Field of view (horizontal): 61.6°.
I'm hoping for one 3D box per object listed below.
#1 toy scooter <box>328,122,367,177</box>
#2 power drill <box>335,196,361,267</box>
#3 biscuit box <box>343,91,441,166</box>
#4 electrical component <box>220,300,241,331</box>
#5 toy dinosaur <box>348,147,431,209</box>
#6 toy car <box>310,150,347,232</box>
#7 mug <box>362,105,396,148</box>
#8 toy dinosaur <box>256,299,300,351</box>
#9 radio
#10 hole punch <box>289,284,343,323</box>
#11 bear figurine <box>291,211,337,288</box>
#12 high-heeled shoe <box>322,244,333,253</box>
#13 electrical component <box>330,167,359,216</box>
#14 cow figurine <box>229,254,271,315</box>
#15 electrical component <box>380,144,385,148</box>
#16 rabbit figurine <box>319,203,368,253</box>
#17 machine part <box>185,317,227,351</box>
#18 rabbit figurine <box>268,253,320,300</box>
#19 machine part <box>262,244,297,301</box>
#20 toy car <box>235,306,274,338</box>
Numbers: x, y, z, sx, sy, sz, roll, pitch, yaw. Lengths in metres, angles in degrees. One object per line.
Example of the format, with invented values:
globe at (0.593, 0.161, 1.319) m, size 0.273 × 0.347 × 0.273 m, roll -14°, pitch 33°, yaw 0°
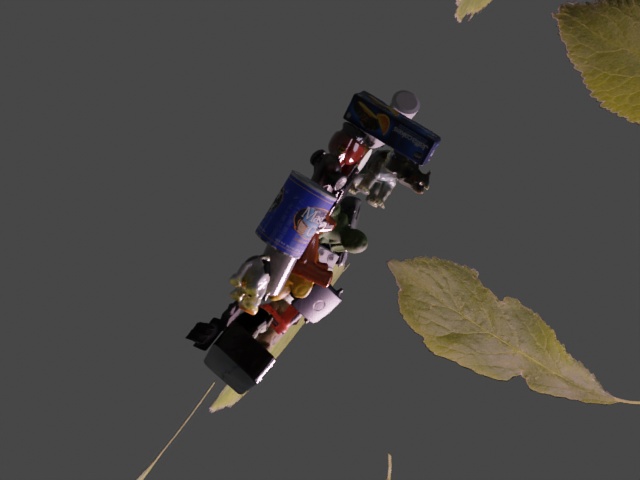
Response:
toy scooter at (0.047, -0.181, 1.190) m, size 0.135 × 0.075 × 0.184 m, roll -55°, pitch 176°, yaw 3°
power drill at (0.078, -0.037, 1.692) m, size 0.207 × 0.086 × 0.232 m, roll 40°, pitch 63°, yaw -71°
biscuit box at (0.152, -0.235, 1.126) m, size 0.059 × 0.203 × 0.062 m, roll -39°, pitch 160°, yaw -57°
electrical component at (-0.204, 0.169, 1.238) m, size 0.063 × 0.021 × 0.094 m, roll -47°, pitch 167°, yaw -50°
toy dinosaur at (0.177, -0.199, 1.555) m, size 0.192 × 0.131 × 0.405 m, roll -54°, pitch -162°, yaw 0°
toy car at (-0.006, -0.098, 1.137) m, size 0.053 × 0.089 × 0.202 m, roll -23°, pitch 153°, yaw -36°
mug at (0.158, -0.289, 1.387) m, size 0.107 × 0.081 × 0.109 m, roll -43°, pitch 168°, yaw -32°
toy dinosaur at (-0.126, 0.242, 1.694) m, size 0.471 × 0.105 × 0.198 m, roll -46°, pitch 177°, yaw -8°
radio at (-0.190, 0.278, 1.239) m, size 0.073 × 0.131 × 0.229 m, roll -48°, pitch 178°, yaw -28°
hole punch at (-0.012, 0.160, 1.462) m, size 0.142 × 0.115 × 0.092 m, roll -41°, pitch -169°, yaw 2°
bear figurine at (-0.006, -0.005, 1.280) m, size 0.195 × 0.132 × 0.120 m, roll -66°, pitch -168°, yaw 4°
high-heeled shoe at (-0.024, 0.029, 1.672) m, size 0.249 × 0.086 × 0.145 m, roll -73°, pitch 154°, yaw -46°
electrical component at (0.034, -0.121, 1.356) m, size 0.115 × 0.058 × 0.134 m, roll -50°, pitch 172°, yaw -40°
cow figurine at (-0.144, 0.095, 1.160) m, size 0.098 × 0.068 × 0.167 m, roll -58°, pitch 171°, yaw -28°
electrical component at (0.178, -0.307, 1.535) m, size 0.075 × 0.048 × 0.119 m, roll -55°, pitch 170°, yaw -5°
rabbit figurine at (0.052, -0.013, 1.495) m, size 0.121 × 0.170 × 0.159 m, roll -54°, pitch 170°, yaw -11°
machine part at (-0.235, 0.195, 1.117) m, size 0.084 × 0.039 × 0.139 m, roll -47°, pitch 172°, yaw -7°
rabbit figurine at (-0.083, 0.090, 1.419) m, size 0.173 × 0.122 × 0.162 m, roll -46°, pitch -171°, yaw 36°
machine part at (-0.093, 0.042, 1.210) m, size 0.079 × 0.079 × 0.243 m, roll -44°, pitch 164°, yaw -55°
toy car at (-0.178, 0.211, 1.359) m, size 0.056 × 0.073 × 0.201 m, roll -60°, pitch 171°, yaw 14°
